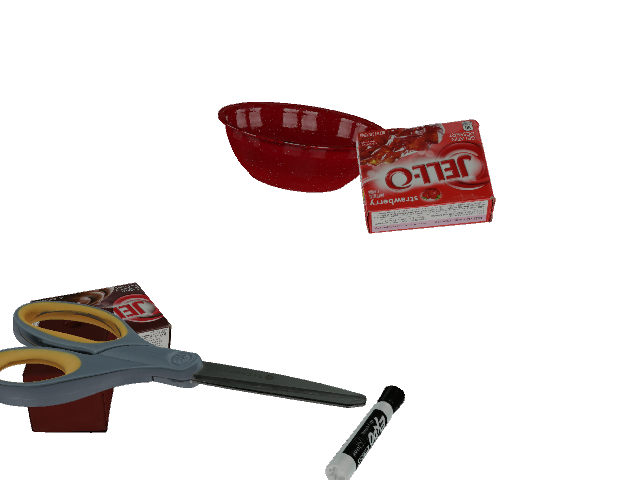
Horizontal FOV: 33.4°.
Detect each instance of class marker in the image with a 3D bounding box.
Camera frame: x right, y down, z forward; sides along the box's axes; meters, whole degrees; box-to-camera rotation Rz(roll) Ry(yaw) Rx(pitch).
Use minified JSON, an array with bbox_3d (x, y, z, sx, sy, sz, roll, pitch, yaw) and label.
[{"bbox_3d":[0.037,0.147,0.826,0.020,0.020,0.121,0,23,28],"label":"marker"}]

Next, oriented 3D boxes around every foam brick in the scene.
[{"bbox_3d":[-0.172,0.090,0.745,0.053,0.051,0.078,-1,31,-3],"label":"foam brick"}]

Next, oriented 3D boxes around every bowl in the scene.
[{"bbox_3d":[-0.019,-0.085,1.002,0.162,0.055,0.162,8,20,-3],"label":"bowl"}]

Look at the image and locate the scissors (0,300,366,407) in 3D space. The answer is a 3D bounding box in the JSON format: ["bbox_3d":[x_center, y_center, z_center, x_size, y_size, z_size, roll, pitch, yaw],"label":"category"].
[{"bbox_3d":[-0.087,0.071,0.535,0.202,0.016,0.096,16,30,27],"label":"scissors"}]

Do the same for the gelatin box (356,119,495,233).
[{"bbox_3d":[0.072,-0.046,0.748,0.089,0.073,0.030,-6,-36,1],"label":"gelatin box"}]

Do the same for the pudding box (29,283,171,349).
[{"bbox_3d":[-0.211,0.083,1.023,0.113,0.039,0.090,-12,30,-28],"label":"pudding box"}]
